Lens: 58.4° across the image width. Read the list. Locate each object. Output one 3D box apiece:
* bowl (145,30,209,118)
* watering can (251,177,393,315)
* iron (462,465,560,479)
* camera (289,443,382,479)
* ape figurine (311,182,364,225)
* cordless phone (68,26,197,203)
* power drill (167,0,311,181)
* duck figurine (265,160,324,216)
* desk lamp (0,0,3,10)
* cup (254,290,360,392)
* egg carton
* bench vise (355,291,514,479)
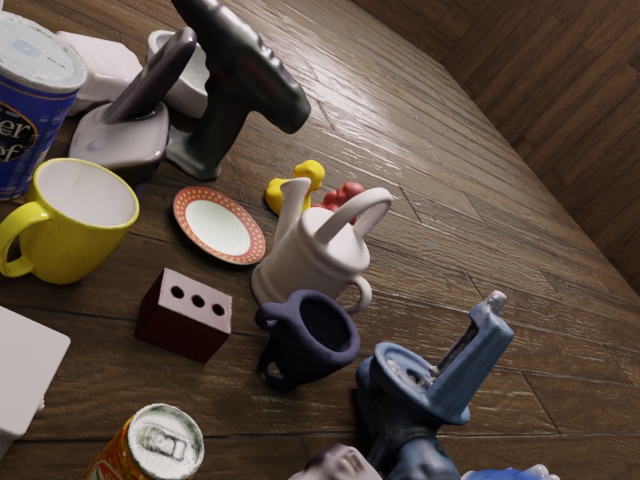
[{"bbox_3d":[-0.202,-0.241,0.886,0.168,0.074,0.167,32,29,-20],"label":"bowl"},{"bbox_3d":[0.005,0.003,0.677,0.173,0.193,0.101,42,27,1],"label":"watering can"},{"bbox_3d":[0.199,0.303,0.557,0.119,0.141,0.258,36,28,-11],"label":"iron"},{"bbox_3d":[0.015,0.244,0.446,0.136,0.100,0.144,52,29,18],"label":"camera"},{"bbox_3d":[0.035,-0.056,0.910,0.076,0.092,0.078,42,27,0],"label":"ape figurine"},{"bbox_3d":[-0.198,-0.146,0.634,0.094,0.184,0.147,24,32,-31],"label":"cordless phone"},{"bbox_3d":[-0.137,-0.190,0.751,0.230,0.208,0.075,32,29,-19],"label":"power drill"},{"bbox_3d":[-0.030,-0.082,0.870,0.077,0.086,0.105,43,27,1],"label":"duck figurine"},{"bbox_3d":[-0.375,-0.334,0.641,0.204,0.213,0.118,34,28,-16],"label":"desk lamp"},{"bbox_3d":[-0.030,0.109,0.587,0.118,0.094,0.091,23,33,-32],"label":"cup"},{"bbox_3d":[-0.284,-0.207,0.736,0.107,0.069,0.151,49,28,14],"label":"egg carton"},{"bbox_3d":[0.129,0.166,0.577,0.122,0.219,0.207,18,36,-38],"label":"bench vise"}]
